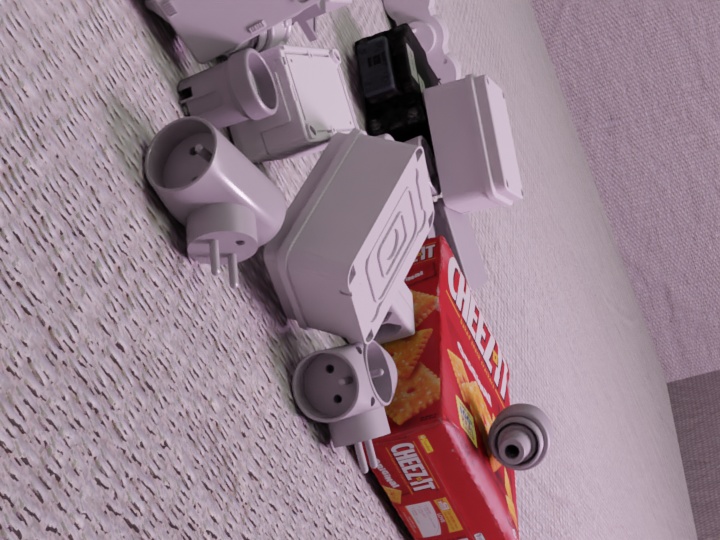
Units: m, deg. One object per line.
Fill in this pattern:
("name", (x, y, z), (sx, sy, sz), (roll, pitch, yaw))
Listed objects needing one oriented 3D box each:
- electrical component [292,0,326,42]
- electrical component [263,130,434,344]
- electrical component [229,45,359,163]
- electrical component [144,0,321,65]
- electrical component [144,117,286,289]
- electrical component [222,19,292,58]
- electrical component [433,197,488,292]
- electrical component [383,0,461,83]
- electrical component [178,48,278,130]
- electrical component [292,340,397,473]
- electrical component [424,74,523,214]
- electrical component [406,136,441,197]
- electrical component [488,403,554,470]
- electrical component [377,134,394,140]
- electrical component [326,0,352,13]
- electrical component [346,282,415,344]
("electrical component", (-0.061, -0.222, 0.750), (0.078, 0.063, 0.121), (55, 25, -45))
("electrical component", (-0.005, -0.022, 0.661), (0.113, 0.057, 0.078), (-61, 154, -30))
("electrical component", (-0.051, -0.104, 0.687), (0.096, 0.061, 0.061), (-20, 94, -65))
("electrical component", (-0.078, -0.175, 0.604), (0.099, 0.100, 0.048), (55, 12, -44))
("electrical component", (-0.074, -0.029, 0.567), (0.077, 0.043, 0.079), (43, 34, -57))
("electrical component", (-0.074, -0.152, 0.682), (0.048, 0.048, 0.062), (67, 25, -18))
("electrical component", (0.076, -0.020, 1.000), (0.100, 0.048, 0.099), (-18, 91, -72))
("electrical component", (0.066, -0.255, 1.180), (0.073, 0.052, 0.138), (-51, 121, -69))
("electrical component", (-0.076, -0.102, 0.622), (0.040, 0.046, 0.040), (-17, 90, -72))
("electrical component", (-0.003, 0.086, 0.671), (0.077, 0.044, 0.079), (2, 72, -71))
("electrical component", (0.104, -0.112, 0.970), (0.078, 0.057, 0.113), (10, 69, -69))
("electrical component", (0.041, -0.086, 0.956), (0.055, 0.047, 0.055), (-17, 90, -72))
("electrical component", (0.109, 0.117, 0.738), (0.062, 0.043, 0.043), (-18, 91, -73))
("electrical component", (0.008, -0.077, 0.850), (0.055, 0.047, 0.055), (-17, 90, -72))
("electrical component", (-0.021, -0.237, 0.862), (0.066, 0.077, 0.047), (-41, 113, -71))
("electrical component", (0.000, 0.000, 0.755), (0.083, 0.047, 0.075), (54, 26, -46))
